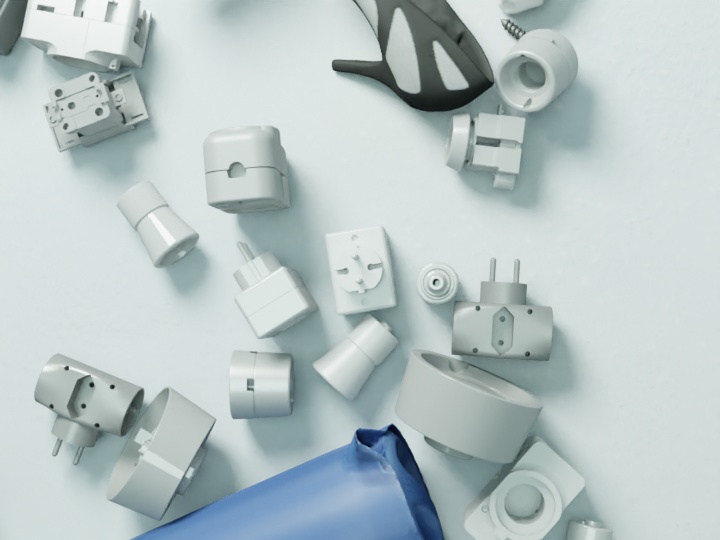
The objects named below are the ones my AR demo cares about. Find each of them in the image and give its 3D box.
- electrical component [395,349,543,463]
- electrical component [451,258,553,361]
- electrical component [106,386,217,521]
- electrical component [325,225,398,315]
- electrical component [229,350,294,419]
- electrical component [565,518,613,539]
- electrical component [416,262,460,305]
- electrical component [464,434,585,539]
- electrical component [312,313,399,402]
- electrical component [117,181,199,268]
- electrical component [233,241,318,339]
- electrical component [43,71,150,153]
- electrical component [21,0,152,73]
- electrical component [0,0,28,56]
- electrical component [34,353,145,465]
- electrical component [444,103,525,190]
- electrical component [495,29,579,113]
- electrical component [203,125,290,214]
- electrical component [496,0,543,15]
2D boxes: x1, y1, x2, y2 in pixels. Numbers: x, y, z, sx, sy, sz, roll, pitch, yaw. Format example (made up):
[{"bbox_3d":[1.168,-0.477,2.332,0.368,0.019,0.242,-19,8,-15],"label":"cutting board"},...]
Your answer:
[{"bbox_3d":[0.078,0.109,0.821,0.108,0.108,0.060,22,96,5],"label":"electrical component"},{"bbox_3d":[0.113,0.030,0.851,0.077,0.043,0.079,3,88,5],"label":"electrical component"},{"bbox_3d":[-0.157,0.144,0.844,0.064,0.099,0.099,29,90,-1],"label":"electrical component"},{"bbox_3d":[0.000,0.000,0.844,0.047,0.077,0.065,-9,87,4],"label":"electrical component"},{"bbox_3d":[-0.078,0.092,0.859,0.047,0.055,0.055,0,88,1],"label":"electrical component"},{"bbox_3d":[0.175,0.228,0.841,0.044,0.044,0.065,12,84,5],"label":"electrical component"},{"bbox_3d":[0.061,0.010,0.846,0.035,0.061,0.035,0,88,5],"label":"electrical component"},{"bbox_3d":[0.127,0.179,0.838,0.050,0.056,0.089,41,92,5],"label":"electrical component"},{"bbox_3d":[-0.001,0.067,0.860,0.044,0.044,0.065,43,87,5],"label":"electrical component"},{"bbox_3d":[-0.168,-0.040,0.877,0.044,0.044,0.065,-39,81,2],"label":"electrical component"},{"bbox_3d":[-0.075,0.010,0.855,0.047,0.066,0.076,-32,86,3],"label":"electrical component"},{"bbox_3d":[-0.218,-0.130,0.873,0.081,0.064,0.042,-21,87,3],"label":"electrical component"},{"bbox_3d":[-0.224,-0.196,0.882,0.089,0.050,0.055,11,89,5],"label":"electrical component"},{"bbox_3d":[-0.323,-0.251,0.889,0.109,0.056,0.108,28,90,5],"label":"electrical component"},{"bbox_3d":[-0.226,0.118,0.874,0.077,0.043,0.079,21,89,5],"label":"electrical component"},{"bbox_3d":[0.098,-0.100,0.856,0.055,0.048,0.066,7,89,-3],"label":"electrical component"},{"bbox_3d":[0.137,-0.155,0.841,0.055,0.047,0.055,16,126,23],"label":"electrical component"},{"bbox_3d":[-0.088,-0.079,0.844,0.054,0.095,0.059,-5,88,4],"label":"electrical component"},{"bbox_3d":[0.138,-0.232,0.858,0.062,0.043,0.043,-17,87,2],"label":"electrical component"}]
